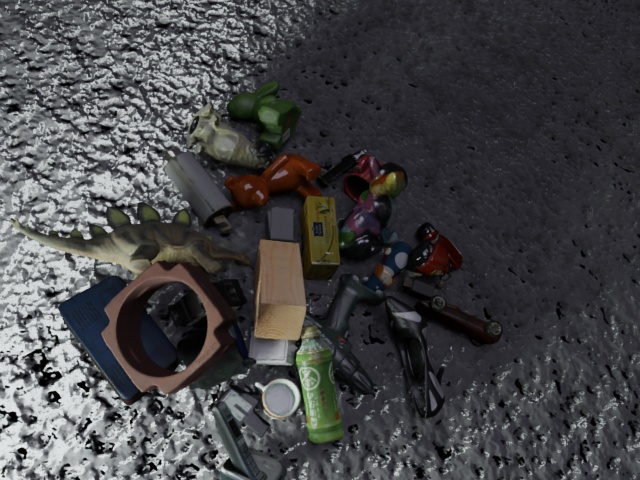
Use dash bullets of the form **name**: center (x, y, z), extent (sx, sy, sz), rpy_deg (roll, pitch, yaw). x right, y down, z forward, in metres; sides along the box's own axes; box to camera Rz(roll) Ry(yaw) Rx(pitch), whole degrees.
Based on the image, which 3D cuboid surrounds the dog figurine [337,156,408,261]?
- **dog figurine**: center (0.114, -0.077, 1.207), extent (0.191, 0.219, 0.109), rpy_deg (-28, 53, -25)

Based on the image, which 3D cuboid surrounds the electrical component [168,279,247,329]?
- **electrical component**: center (-0.217, 0.128, 1.081), extent (0.115, 0.134, 0.058), rpy_deg (-31, 73, 20)

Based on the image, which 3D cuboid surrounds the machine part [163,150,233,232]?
- **machine part**: center (-0.274, -0.115, 1.217), extent (0.079, 0.079, 0.243), rpy_deg (-34, 76, -25)

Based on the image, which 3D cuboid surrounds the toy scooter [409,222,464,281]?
- **toy scooter**: center (0.281, 0.041, 1.264), extent (0.135, 0.075, 0.184), rpy_deg (43, 30, -7)

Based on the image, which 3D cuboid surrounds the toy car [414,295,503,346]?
- **toy car**: center (0.312, 0.178, 1.211), extent (0.202, 0.089, 0.053), rpy_deg (25, 64, 0)

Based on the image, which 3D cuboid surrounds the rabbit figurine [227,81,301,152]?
- **rabbit figurine**: center (-0.143, -0.327, 1.335), extent (0.170, 0.121, 0.159), rpy_deg (23, 57, 15)

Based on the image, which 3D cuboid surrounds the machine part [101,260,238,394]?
- **machine part**: center (-0.266, 0.154, 0.962), extent (0.201, 0.087, 0.201), rpy_deg (-42, 77, 1)

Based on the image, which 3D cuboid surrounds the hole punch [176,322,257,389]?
- **hole punch**: center (-0.205, 0.218, 1.060), extent (0.142, 0.092, 0.115), rpy_deg (-25, 98, 3)

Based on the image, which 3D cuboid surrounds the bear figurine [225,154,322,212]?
- **bear figurine**: center (-0.108, -0.120, 1.227), extent (0.196, 0.120, 0.132), rpy_deg (-31, 54, -27)

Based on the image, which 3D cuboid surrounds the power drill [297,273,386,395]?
- **power drill**: center (0.060, 0.190, 1.156), extent (0.232, 0.086, 0.207), rpy_deg (33, 69, 6)

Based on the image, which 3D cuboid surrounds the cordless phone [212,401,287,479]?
- **cordless phone**: center (-0.141, 0.373, 0.966), extent (0.089, 0.146, 0.184), rpy_deg (-26, 81, 6)

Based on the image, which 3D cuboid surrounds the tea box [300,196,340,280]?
- **tea box**: center (-0.003, -0.004, 1.218), extent (0.068, 0.098, 0.169), rpy_deg (1, 63, -14)

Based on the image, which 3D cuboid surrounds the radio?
- **radio**: center (-0.387, 0.189, 1.046), extent (0.131, 0.073, 0.229), rpy_deg (-36, 79, -27)

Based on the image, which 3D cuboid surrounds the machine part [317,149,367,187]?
- **machine part**: center (0.052, -0.179, 1.336), extent (0.139, 0.084, 0.039), rpy_deg (-37, 103, -17)

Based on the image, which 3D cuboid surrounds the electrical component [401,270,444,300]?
- **electrical component**: center (0.234, 0.107, 1.229), extent (0.102, 0.078, 0.045), rpy_deg (20, 76, -1)

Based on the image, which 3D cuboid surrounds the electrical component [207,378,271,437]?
- **electrical component**: center (-0.152, 0.334, 1.045), extent (0.119, 0.047, 0.075), rpy_deg (35, 62, 4)

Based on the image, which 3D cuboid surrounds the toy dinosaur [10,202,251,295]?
- **toy dinosaur**: center (-0.357, 0.015, 1.086), extent (0.471, 0.105, 0.199), rpy_deg (6, 38, -33)

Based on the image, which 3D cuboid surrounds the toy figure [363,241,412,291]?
- **toy figure**: center (0.157, 0.067, 1.243), extent (0.064, 0.057, 0.154), rpy_deg (37, 62, 7)

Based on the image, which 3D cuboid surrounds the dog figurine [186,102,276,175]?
- **dog figurine**: center (-0.212, -0.231, 1.296), extent (0.190, 0.121, 0.172), rpy_deg (23, 25, -37)

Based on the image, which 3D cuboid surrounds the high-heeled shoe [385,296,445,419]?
- **high-heeled shoe**: center (0.186, 0.248, 1.133), extent (0.248, 0.086, 0.145), rpy_deg (52, 44, -6)
